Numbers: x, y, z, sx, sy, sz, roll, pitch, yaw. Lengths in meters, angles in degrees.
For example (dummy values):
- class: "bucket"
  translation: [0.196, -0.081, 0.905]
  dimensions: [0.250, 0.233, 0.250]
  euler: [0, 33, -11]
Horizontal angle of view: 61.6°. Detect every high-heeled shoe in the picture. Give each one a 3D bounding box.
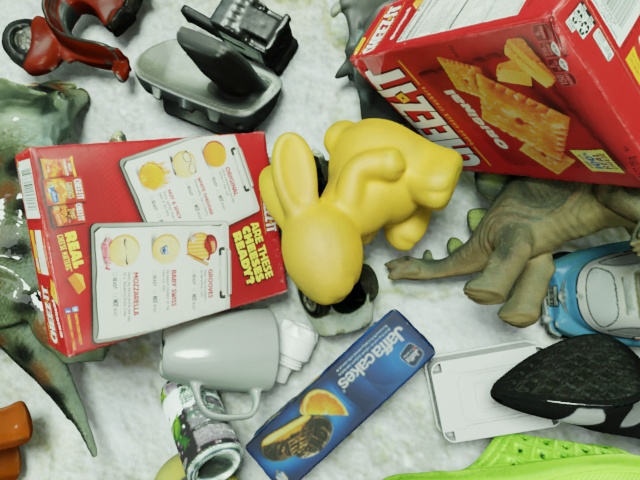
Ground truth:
- class: "high-heeled shoe"
  translation: [0.273, 0.165, 0.489]
  dimensions: [0.249, 0.086, 0.145]
  euler: [-3, 120, 2]

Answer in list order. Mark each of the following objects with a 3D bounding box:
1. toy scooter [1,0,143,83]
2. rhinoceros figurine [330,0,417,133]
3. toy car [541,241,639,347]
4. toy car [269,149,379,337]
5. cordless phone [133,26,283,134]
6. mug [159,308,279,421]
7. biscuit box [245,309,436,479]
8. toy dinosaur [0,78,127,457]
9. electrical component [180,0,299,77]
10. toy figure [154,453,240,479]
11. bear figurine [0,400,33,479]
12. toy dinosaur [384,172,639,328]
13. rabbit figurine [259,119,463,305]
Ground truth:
- class: "toy scooter"
  translation: [-0.248, -0.246, 0.596]
  dimensions: [0.135, 0.075, 0.184]
  euler: [29, 82, 4]
- class: "rhinoceros figurine"
  translation: [0.067, -0.171, 0.551]
  dimensions: [0.073, 0.112, 0.190]
  euler: [-14, 98, -25]
- class: "toy car"
  translation: [0.297, 0.048, 0.504]
  dimensions: [0.162, 0.103, 0.109]
  euler: [-1, 83, 3]
- class: "toy car"
  translation: [-0.001, -0.002, 0.553]
  dimensions: [0.073, 0.056, 0.201]
  euler: [-15, 81, -25]
- class: "cordless phone"
  translation: [-0.124, -0.168, 0.525]
  dimensions: [0.147, 0.184, 0.088]
  euler: [24, 91, 7]
- class: "mug"
  translation: [-0.101, 0.119, 0.521]
  dimensions: [0.107, 0.081, 0.109]
  euler: [5, 64, -18]
- class: "biscuit box"
  translation: [0.022, 0.155, 0.537]
  dimensions: [0.202, 0.059, 0.063]
  euler: [-43, 82, -1]
- class: "toy dinosaur"
  translation: [-0.290, 0.004, 0.532]
  dimensions: [0.192, 0.131, 0.404]
  euler: [5, 79, -6]
- class: "electrical component"
  translation: [-0.087, -0.233, 0.585]
  dimensions: [0.119, 0.075, 0.047]
  euler: [31, 88, 10]
- class: "toy figure"
  translation: [-0.084, 0.274, 0.515]
  dimensions: [0.180, 0.089, 0.082]
  euler: [21, 130, 20]
- class: "bear figurine"
  translation: [-0.392, 0.157, 0.562]
  dimensions: [0.196, 0.132, 0.120]
  euler: [55, 128, 36]
- class: "toy dinosaur"
  translation: [0.259, -0.057, 0.452]
  dimensions: [0.472, 0.105, 0.198]
  euler: [-22, 49, 30]
- class: "rabbit figurine"
  translation: [0.022, -0.029, 0.472]
  dimensions: [0.162, 0.122, 0.173]
  euler: [36, 65, -5]
